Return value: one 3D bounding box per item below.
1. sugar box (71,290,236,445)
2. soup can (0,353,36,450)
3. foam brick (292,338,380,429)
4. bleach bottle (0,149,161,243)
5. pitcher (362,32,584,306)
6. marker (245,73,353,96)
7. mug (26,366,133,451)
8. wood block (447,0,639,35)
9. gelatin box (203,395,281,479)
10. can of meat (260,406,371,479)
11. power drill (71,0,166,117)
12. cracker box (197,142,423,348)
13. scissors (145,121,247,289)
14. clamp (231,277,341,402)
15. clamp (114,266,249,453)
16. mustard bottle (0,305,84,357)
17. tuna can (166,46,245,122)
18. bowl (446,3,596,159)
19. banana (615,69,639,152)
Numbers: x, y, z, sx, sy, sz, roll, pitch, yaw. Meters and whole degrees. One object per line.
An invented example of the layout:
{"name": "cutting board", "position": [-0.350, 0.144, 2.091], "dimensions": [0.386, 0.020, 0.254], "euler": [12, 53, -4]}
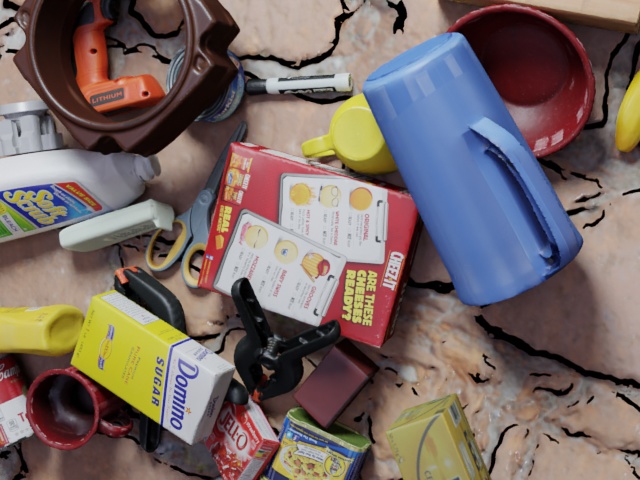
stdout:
{"name": "sugar box", "position": [-0.184, 0.138, 1.164], "dimensions": [0.176, 0.048, 0.093], "euler": [29, 111, 23]}
{"name": "soup can", "position": [-0.378, 0.193, 1.269], "dimensions": [0.069, 0.068, 0.102], "euler": [-24, 89, 18]}
{"name": "foam brick", "position": [0.018, 0.154, 1.151], "dimensions": [0.051, 0.053, 0.078], "euler": [40, 104, 9]}
{"name": "bleach bottle", "position": [-0.302, -0.062, 1.208], "dimensions": [0.251, 0.068, 0.102], "euler": [-13, 130, 17]}
{"name": "pitcher", "position": [0.145, -0.069, 1.008], "dimensions": [0.149, 0.144, 0.243], "euler": [-23, 105, 28]}
{"name": "marker", "position": [-0.025, -0.167, 1.148], "dimensions": [0.121, 0.020, 0.020], "euler": [0, 96, 17]}
{"name": "mug", "position": [-0.266, 0.191, 1.226], "dimensions": [0.117, 0.081, 0.093], "euler": [24, 102, 14]}
{"name": "wood block", "position": [0.212, -0.264, 1.028], "dimensions": [0.206, 0.090, 0.091], "euler": [14, 99, 15]}
{"name": "gelatin box", "position": [-0.088, 0.221, 1.178], "dimensions": [0.073, 0.030, 0.089], "euler": [-56, 39, 16]}
{"name": "can of meat", "position": [-0.003, 0.241, 1.164], "dimensions": [0.102, 0.057, 0.084], "euler": [23, 100, 14]}
{"name": "power drill", "position": [-0.229, -0.237, 1.186], "dimensions": [0.185, 0.057, 0.187], "euler": [-14, 89, 19]}
{"name": "cracker box", "position": [-0.007, 0.001, 1.133], "dimensions": [0.214, 0.072, 0.164], "euler": [17, 102, 14]}
{"name": "scissors", "position": [-0.118, -0.028, 1.192], "dimensions": [0.096, 0.016, 0.202], "euler": [47, 107, 10]}
{"name": "clamp", "position": [-0.058, 0.109, 1.132], "dimensions": [0.120, 0.039, 0.172], "euler": [35, 135, 4]}
{"name": "clamp", "position": [-0.185, 0.131, 1.213], "dimensions": [0.165, 0.036, 0.210], "euler": [-38, 76, 28]}
{"name": "mustard bottle", "position": [-0.380, 0.104, 1.245], "dimensions": [0.192, 0.096, 0.058], "euler": [-1, 96, 17]}
{"name": "tuna can", "position": [-0.124, -0.171, 1.160], "dimensions": [0.086, 0.033, 0.086], "euler": [2, 93, 31]}
{"name": "bowl", "position": [0.193, -0.161, 1.045], "dimensions": [0.162, 0.055, 0.162], "euler": [13, 125, 20]}
{"name": "banana", "position": [0.353, -0.166, 1.021], "dimensions": [0.198, 0.037, 0.069], "euler": [-36, 85, 17]}
